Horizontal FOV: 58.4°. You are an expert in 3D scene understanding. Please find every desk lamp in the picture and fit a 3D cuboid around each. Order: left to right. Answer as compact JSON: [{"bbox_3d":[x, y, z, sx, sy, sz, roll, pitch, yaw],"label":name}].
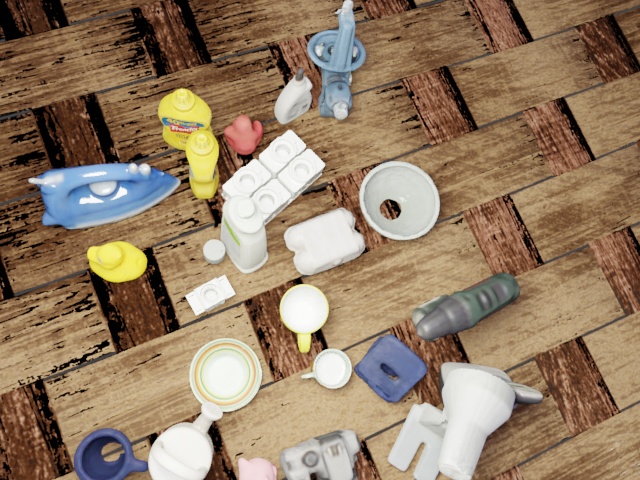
[{"bbox_3d":[0.235,0.336,1.012,0.118,0.213,0.203,31,73,-1],"label":"desk lamp"}]

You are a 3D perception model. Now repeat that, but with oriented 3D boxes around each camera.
[{"bbox_3d":[0.015,0.419,1.010,0.143,0.100,0.137,-15,79,-13],"label":"camera"}]

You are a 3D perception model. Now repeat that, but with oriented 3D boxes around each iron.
[{"bbox_3d":[-0.390,-0.106,1.050,0.258,0.141,0.118,-13,78,-13],"label":"iron"}]

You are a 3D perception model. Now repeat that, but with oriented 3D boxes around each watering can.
[{"bbox_3d":[-0.225,0.348,0.936,0.101,0.194,0.173,13,74,-6],"label":"watering can"}]

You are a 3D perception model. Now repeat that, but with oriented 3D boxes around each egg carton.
[{"bbox_3d":[0.010,0.004,1.131,0.150,0.069,0.107,-23,81,-15],"label":"egg carton"}]

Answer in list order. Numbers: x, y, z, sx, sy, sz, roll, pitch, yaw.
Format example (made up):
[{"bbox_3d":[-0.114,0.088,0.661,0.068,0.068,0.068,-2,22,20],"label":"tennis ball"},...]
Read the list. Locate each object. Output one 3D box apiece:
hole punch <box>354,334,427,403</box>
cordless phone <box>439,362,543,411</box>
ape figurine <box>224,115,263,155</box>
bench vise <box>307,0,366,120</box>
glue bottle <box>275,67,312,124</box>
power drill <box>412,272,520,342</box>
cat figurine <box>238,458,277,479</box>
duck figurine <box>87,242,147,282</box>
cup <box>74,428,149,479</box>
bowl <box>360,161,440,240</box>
[{"bbox_3d":[0.133,0.245,1.081,0.108,0.091,0.101,42,73,2],"label":"hole punch"},{"bbox_3d":[0.311,0.273,1.056,0.147,0.185,0.094,6,75,-8],"label":"cordless phone"},{"bbox_3d":[-0.152,-0.218,1.147,0.078,0.092,0.076,5,75,-9],"label":"ape figurine"},{"bbox_3d":[0.051,-0.359,1.153,0.122,0.219,0.207,-19,80,-14],"label":"bench vise"},{"bbox_3d":[-0.048,-0.295,1.143,0.078,0.173,0.037,-32,83,-16],"label":"glue bottle"},{"bbox_3d":[0.250,0.136,1.068,0.230,0.208,0.075,-25,81,-15],"label":"power drill"},{"bbox_3d":[-0.100,0.427,0.978,0.067,0.117,0.128,-15,79,-13],"label":"cat figurine"},{"bbox_3d":[-0.372,0.034,1.046,0.104,0.086,0.077,9,74,-8],"label":"duck figurine"},{"bbox_3d":[-0.341,0.365,0.962,0.118,0.095,0.092,14,74,-6],"label":"cup"},{"bbox_3d":[0.156,-0.072,1.174,0.167,0.074,0.167,3,75,-10],"label":"bowl"}]
